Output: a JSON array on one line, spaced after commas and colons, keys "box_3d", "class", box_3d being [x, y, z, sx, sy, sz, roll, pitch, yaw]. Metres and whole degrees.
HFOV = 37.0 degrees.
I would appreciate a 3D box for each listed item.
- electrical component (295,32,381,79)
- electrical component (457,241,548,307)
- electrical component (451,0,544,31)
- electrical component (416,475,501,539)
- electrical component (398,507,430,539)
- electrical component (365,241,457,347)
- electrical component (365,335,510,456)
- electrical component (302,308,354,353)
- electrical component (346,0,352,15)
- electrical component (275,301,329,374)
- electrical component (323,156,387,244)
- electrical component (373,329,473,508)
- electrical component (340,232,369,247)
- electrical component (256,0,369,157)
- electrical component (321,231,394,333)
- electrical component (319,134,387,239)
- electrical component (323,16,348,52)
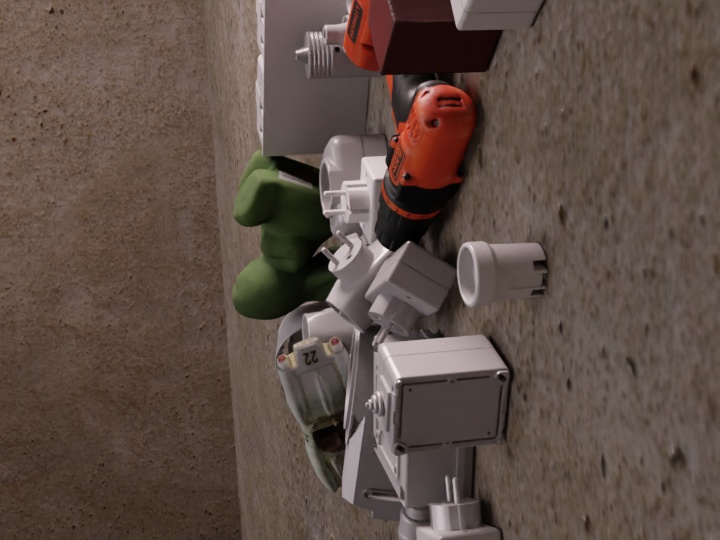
[{"box_3d": [-0.020, -0.202, 1.010, 0.043, 0.081, 0.043, 176, 90, -78], "class": "electrical component"}, {"box_3d": [0.088, 0.001, 0.664, 0.040, 0.046, 0.040, 176, 90, -78], "class": "electrical component"}, {"box_3d": [0.081, -0.196, 0.629, 0.075, 0.047, 0.083, 113, 150, -64], "class": "electrical component"}, {"box_3d": [0.072, 0.191, 0.797, 0.066, 0.047, 0.076, 152, 113, -77], "class": "electrical component"}, {"box_3d": [0.052, 0.209, 0.925, 0.035, 0.035, 0.061, -119, 30, -63], "class": "electrical component"}, {"box_3d": [0.031, 0.027, 0.852, 0.075, 0.047, 0.083, -60, 5, -15], "class": "electrical component"}, {"box_3d": [0.049, 0.085, 0.751, 0.061, 0.096, 0.061, -117, 26, -62], "class": "electrical component"}, {"box_3d": [-0.021, 0.066, 1.108, 0.079, 0.077, 0.044, 127, 137, -72], "class": "electrical component"}, {"box_3d": [0.015, -0.254, 0.917, 0.077, 0.044, 0.079, -107, 18, -45], "class": "electrical component"}, {"box_3d": [-0.045, 0.084, 1.180, 0.064, 0.099, 0.099, -103, 14, -61], "class": "electrical component"}, {"box_3d": [0.005, -0.061, 0.949, 0.047, 0.077, 0.065, -114, 23, -57], "class": "electrical component"}, {"box_3d": [0.048, 0.116, 0.858, 0.108, 0.056, 0.108, -127, 35, -68], "class": "electrical component"}, {"box_3d": [0.013, -0.011, 0.980, 0.048, 0.055, 0.066, 100, 162, -48], "class": "electrical component"}, {"box_3d": [-0.048, -0.212, 1.076, 0.060, 0.105, 0.186, -111, 21, -53], "class": "electrical component"}, {"box_3d": [0.000, 0.000, 0.917, 0.079, 0.077, 0.044, 44, 172, -24], "class": "electrical component"}, {"box_3d": [-0.005, -0.079, 1.029, 0.054, 0.059, 0.095, 136, 129, -74], "class": "electrical component"}, {"box_3d": [-0.001, -0.211, 0.964, 0.048, 0.062, 0.048, 176, 90, -78], "class": "electrical component"}]
